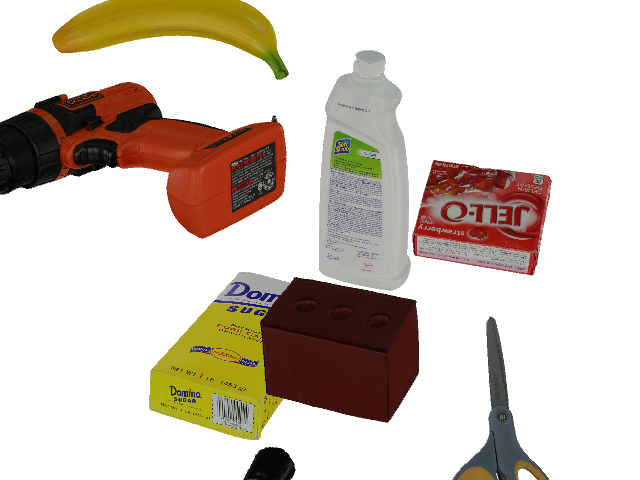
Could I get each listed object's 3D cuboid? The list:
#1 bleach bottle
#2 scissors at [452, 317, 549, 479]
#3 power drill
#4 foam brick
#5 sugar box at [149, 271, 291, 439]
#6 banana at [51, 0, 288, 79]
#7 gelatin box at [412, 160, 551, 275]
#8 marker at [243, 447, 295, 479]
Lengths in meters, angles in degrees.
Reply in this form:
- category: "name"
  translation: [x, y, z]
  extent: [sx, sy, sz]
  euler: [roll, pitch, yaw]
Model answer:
- category: "bleach bottle"
  translation: [0.051, -0.073, 1.107]
  extent: [0.103, 0.251, 0.068]
  euler: [12, 33, 14]
- category: "scissors"
  translation: [0.130, 0.156, 0.864]
  extent: [0.096, 0.202, 0.016]
  euler: [-10, -33, -12]
- category: "power drill"
  translation: [-0.132, -0.056, 0.721]
  extent: [0.188, 0.057, 0.184]
  euler: [17, 32, 30]
- category: "foam brick"
  translation: [0.012, 0.061, 0.606]
  extent: [0.078, 0.051, 0.053]
  euler: [10, 31, 20]
- category: "sugar box"
  translation: [-0.060, 0.088, 0.878]
  extent: [0.093, 0.048, 0.176]
  euler: [14, 31, 14]
- category: "banana"
  translation: [-0.122, -0.180, 0.896]
  extent: [0.198, 0.069, 0.037]
  euler: [6, -34, -1]
- category: "gelatin box"
  translation: [0.117, -0.018, 0.771]
  extent: [0.089, 0.073, 0.030]
  euler: [9, -37, 13]
- category: "marker"
  translation: [-0.037, 0.119, 0.418]
  extent: [0.020, 0.020, 0.121]
  euler: [0, 23, 20]
